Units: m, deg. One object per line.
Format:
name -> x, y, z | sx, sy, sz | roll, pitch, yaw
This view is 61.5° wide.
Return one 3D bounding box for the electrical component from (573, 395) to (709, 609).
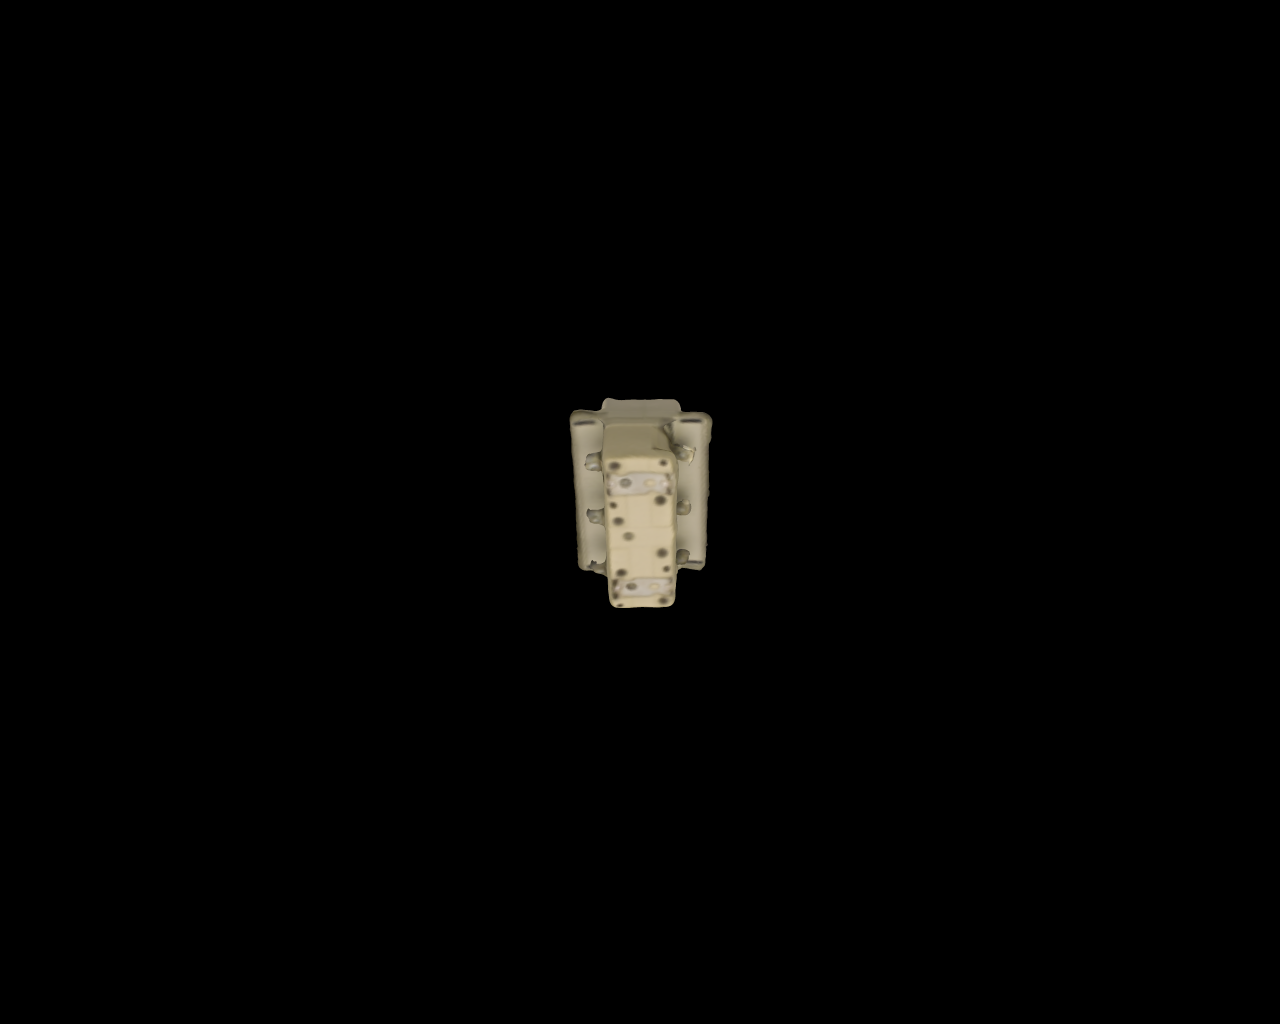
electrical component -> 0.001, -0.003, 0.650 | 0.079, 0.121, 0.063 | 0, 40, 0
